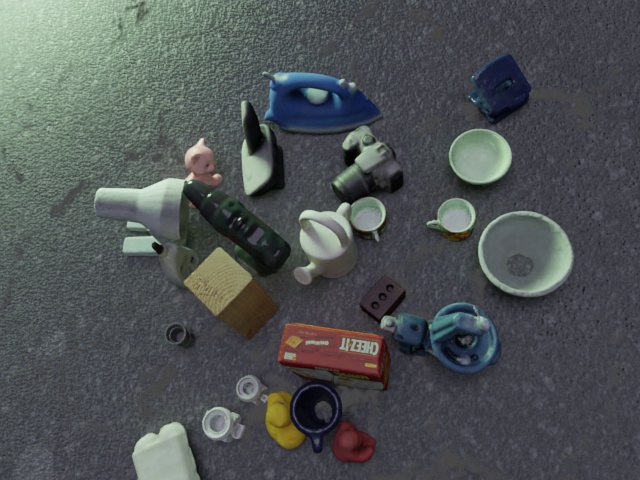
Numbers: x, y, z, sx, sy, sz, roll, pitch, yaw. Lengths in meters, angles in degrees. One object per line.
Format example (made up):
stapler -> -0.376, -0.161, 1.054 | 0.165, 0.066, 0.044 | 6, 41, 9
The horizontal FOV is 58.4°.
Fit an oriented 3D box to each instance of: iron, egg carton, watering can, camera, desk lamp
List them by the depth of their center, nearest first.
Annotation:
egg carton -> -0.274, 0.416, 1.033 | 0.107, 0.069, 0.150 | -26, 67, -1
watering can -> 0.012, 0.005, 1.077 | 0.100, 0.194, 0.173 | 4, 70, 11
desk lamp -> -0.336, -0.042, 1.142 | 0.203, 0.214, 0.118 | -1, 69, 9
camera -> 0.082, -0.147, 1.175 | 0.137, 0.101, 0.143 | -36, 68, -5
iron -> 0.003, -0.312, 1.230 | 0.258, 0.141, 0.119 | 5, 70, 11

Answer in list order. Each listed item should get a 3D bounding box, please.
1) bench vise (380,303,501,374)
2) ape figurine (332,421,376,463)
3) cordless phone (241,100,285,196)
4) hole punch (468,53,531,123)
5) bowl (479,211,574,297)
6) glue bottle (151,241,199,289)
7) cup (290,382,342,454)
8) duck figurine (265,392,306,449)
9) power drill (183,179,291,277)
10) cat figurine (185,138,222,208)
bench vise -> 0.208, 0.166, 0.969 | 0.207, 0.220, 0.121 | -8, 68, 7
ape figurine -> 0.054, 0.351, 0.992 | 0.076, 0.092, 0.077 | -24, 67, 0
cordless phone -> -0.136, -0.187, 1.181 | 0.094, 0.185, 0.147 | -12, 68, 5
hole punch -> 0.379, -0.318, 1.198 | 0.109, 0.091, 0.101 | -34, 68, -5
bowl -> 0.378, 0.035, 1.070 | 0.167, 0.075, 0.167 | -3, 69, 8
glue bottle -> -0.289, 0.038, 1.126 | 0.037, 0.173, 0.078 | 9, 71, 13
cup -> 0.000, 0.316, 1.013 | 0.091, 0.095, 0.118 | -7, 68, 7
duck figurine -> -0.066, 0.321, 1.027 | 0.077, 0.086, 0.104 | -23, 67, 0
power drill -> -0.147, -0.011, 1.102 | 0.229, 0.209, 0.076 | 34, 78, 20
cat figurine -> -0.266, -0.148, 1.224 | 0.067, 0.118, 0.128 | 34, 78, 20
